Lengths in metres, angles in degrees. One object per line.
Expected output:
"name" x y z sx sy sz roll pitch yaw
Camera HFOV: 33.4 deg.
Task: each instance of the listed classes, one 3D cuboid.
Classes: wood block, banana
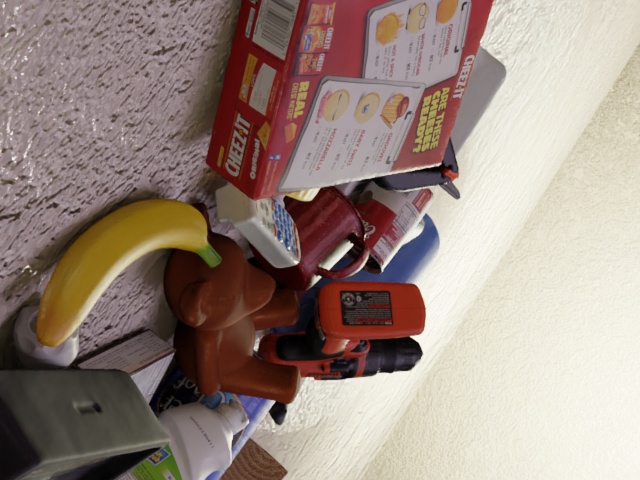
"wood block" -0.110 0.293 1.268 0.090 0.090 0.206 -49 174 -20
"banana" -0.134 0.011 0.757 0.037 0.069 0.197 -22 -177 36

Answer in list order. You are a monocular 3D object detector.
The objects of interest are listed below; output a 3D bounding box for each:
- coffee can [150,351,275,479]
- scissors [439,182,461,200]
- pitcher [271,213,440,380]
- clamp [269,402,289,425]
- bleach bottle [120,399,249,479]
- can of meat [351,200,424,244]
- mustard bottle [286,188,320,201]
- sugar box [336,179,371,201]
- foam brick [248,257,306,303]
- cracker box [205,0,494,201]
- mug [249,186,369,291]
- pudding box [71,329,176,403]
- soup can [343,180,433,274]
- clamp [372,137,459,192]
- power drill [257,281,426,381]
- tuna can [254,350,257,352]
"coffee can" -0.113 0.170 1.058 0.140 0.103 0.103 -53 164 -15
"scissors" 0.095 -0.119 1.086 0.201 0.016 0.096 25 86 -38
"pitcher" 0.044 0.053 1.303 0.242 0.149 0.145 -46 146 -46
"clamp" -0.063 0.177 1.311 0.120 0.039 0.171 -16 -156 31
"bleach bottle" -0.162 0.231 0.940 0.250 0.102 0.068 -35 180 -26
"can of meat" 0.074 -0.042 1.221 0.057 0.102 0.084 -33 171 10
"mustard bottle" 0.006 -0.129 0.911 0.096 0.058 0.192 18 105 -57
"sugar box" 0.066 -0.126 1.135 0.176 0.048 0.093 -55 166 4
"foam brick" -0.052 0.050 1.104 0.051 0.053 0.078 -63 164 20
"cracker box" 0.026 -0.129 0.821 0.213 0.072 0.164 -14 130 -43
"mug" -0.007 0.001 1.037 0.081 0.117 0.093 -45 149 -25
"pudding box" -0.179 0.132 0.902 0.090 0.039 0.113 -63 166 22
"soup can" 0.066 -0.024 1.127 0.102 0.068 0.068 -53 164 -16
"clamp" 0.068 -0.112 1.027 0.209 0.036 0.165 18 104 -40
"power drill" 0.042 0.099 1.087 0.188 0.184 0.057 124 -38 -62
"tuna can" -0.096 0.163 1.228 0.086 0.034 0.086 -51 164 -21
